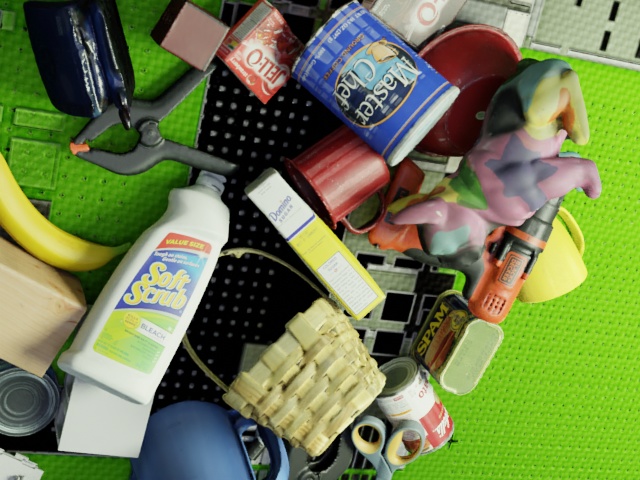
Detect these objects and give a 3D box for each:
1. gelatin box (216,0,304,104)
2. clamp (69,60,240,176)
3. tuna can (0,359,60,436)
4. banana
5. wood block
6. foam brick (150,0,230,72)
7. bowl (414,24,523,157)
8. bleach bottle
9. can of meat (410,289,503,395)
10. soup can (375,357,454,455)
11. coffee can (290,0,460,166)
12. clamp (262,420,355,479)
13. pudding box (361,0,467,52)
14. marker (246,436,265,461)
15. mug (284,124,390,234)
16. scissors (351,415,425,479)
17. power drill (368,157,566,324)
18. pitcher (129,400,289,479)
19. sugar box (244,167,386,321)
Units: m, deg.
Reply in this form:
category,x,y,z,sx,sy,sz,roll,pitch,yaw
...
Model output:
category,x,y,z,sx,sy,sz,roll,pitch,yaw
gelatin box,-0.057,-0.190,1.085,0.073,0.030,0.089,-46,145,0
clamp,-0.166,-0.102,1.093,0.171,0.039,0.120,-22,95,-6
tuna can,-0.324,0.167,1.149,0.086,0.034,0.086,-6,111,-16
banana,-0.288,-0.023,1.092,0.197,0.037,0.069,40,75,-28
wood block,-0.348,0.041,1.064,0.205,0.090,0.091,31,98,-26
foam brick,-0.129,-0.206,1.049,0.051,0.078,0.053,28,98,-22
bowl,0.164,-0.149,1.156,0.162,0.055,0.162,-13,128,-18
bleach bottle,-0.168,0.037,1.096,0.102,0.068,0.250,29,72,-17
can of meat,0.162,0.122,1.262,0.057,0.084,0.102,23,102,-24
soup can,0.109,0.199,1.283,0.068,0.068,0.102,-34,116,-4
coffee can,0.055,-0.158,1.080,0.140,0.102,0.103,42,93,5
clamp,-0.029,0.284,1.284,0.164,0.036,0.210,21,100,-32
pudding box,0.108,-0.265,1.124,0.090,0.039,0.113,31,99,-27
marker,-0.047,0.216,1.266,0.020,0.020,0.121,40,94,-26
mug,0.027,-0.062,1.144,0.081,0.093,0.117,-36,97,-8
scissors,0.062,0.279,1.302,0.096,0.016,0.202,24,129,-4
power drill,0.161,-0.021,1.188,0.187,0.057,0.184,25,96,0
pitcher,-0.111,0.285,1.145,0.144,0.243,0.149,9,113,-24
sugar box,-0.007,0.001,1.131,0.048,0.093,0.176,-39,99,-1
